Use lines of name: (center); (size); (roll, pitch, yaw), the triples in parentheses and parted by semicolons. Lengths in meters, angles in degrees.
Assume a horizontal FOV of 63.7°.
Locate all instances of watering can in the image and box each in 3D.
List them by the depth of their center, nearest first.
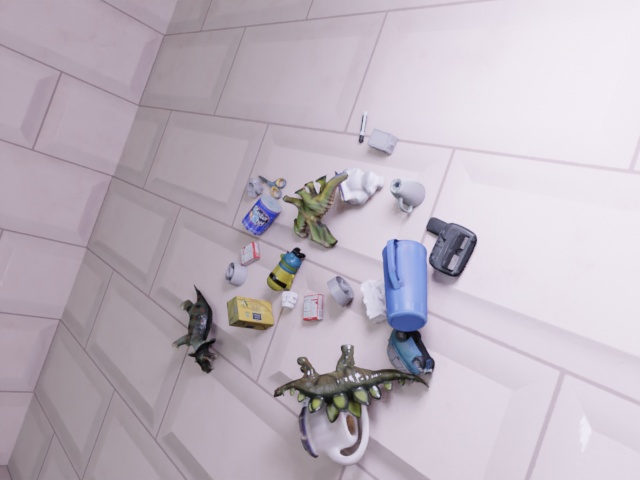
watering can: (0.038, 0.519, 1.587); (0.223, 0.102, 0.356); (-26, 48, 18)

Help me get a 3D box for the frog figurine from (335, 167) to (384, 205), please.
frog figurine: (0.141, -0.193, 1.781); (0.159, 0.120, 0.140); (-13, 57, 2)

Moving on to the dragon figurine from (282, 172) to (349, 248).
dragon figurine: (0.006, -0.092, 1.822); (0.408, 0.124, 0.241); (-10, 106, 55)
